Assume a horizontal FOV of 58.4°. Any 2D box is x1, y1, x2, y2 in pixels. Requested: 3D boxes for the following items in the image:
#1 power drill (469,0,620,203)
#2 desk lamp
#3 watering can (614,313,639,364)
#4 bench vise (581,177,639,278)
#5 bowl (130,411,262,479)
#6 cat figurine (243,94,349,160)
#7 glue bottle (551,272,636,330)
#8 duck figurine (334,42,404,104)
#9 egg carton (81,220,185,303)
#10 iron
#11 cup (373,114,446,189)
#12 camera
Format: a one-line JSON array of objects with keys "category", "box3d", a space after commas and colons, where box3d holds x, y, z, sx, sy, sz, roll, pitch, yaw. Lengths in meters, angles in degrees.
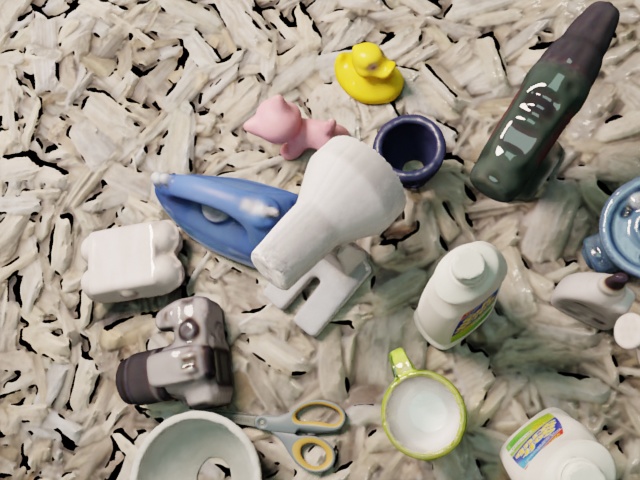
[{"category": "power drill", "box3d": [0.255, -0.133, 0.673, 0.075, 0.209, 0.230, 32, 83, 18]}, {"category": "desk lamp", "box3d": [0.006, 0.002, 0.682, 0.117, 0.214, 0.203, 37, 85, 18]}, {"category": "watering can", "box3d": [0.398, 0.109, 0.584, 0.172, 0.194, 0.101, -14, 72, 7]}, {"category": "bench vise", "box3d": [0.400, -0.040, 0.611, 0.207, 0.220, 0.121, -35, 71, 1]}, {"category": "bowl", "box3d": [-0.142, 0.296, 0.704, 0.167, 0.075, 0.167, -3, 74, 11]}, {"category": "cat figurine", "box3d": [-0.033, -0.156, 0.785, 0.127, 0.118, 0.067, 8, 77, 14]}, {"category": "glue bottle", "box3d": [0.307, 0.060, 0.627, 0.078, 0.173, 0.037, 29, 82, 18]}, {"category": "duck figurine", "box3d": [0.065, -0.246, 0.807, 0.104, 0.086, 0.077, 27, 82, 17]}, {"category": "egg carton", "box3d": [-0.263, 0.032, 0.804, 0.150, 0.069, 0.107, -11, 73, 8]}, {"category": "iron", "box3d": [-0.140, -0.048, 0.764, 0.257, 0.141, 0.119, 17, 79, 15]}, {"category": "cup", "box3d": [0.112, -0.093, 0.750, 0.091, 0.095, 0.118, 28, 82, 17]}, {"category": "camera", "box3d": [-0.194, 0.154, 0.740, 0.136, 0.101, 0.143, -13, 73, 8]}]
